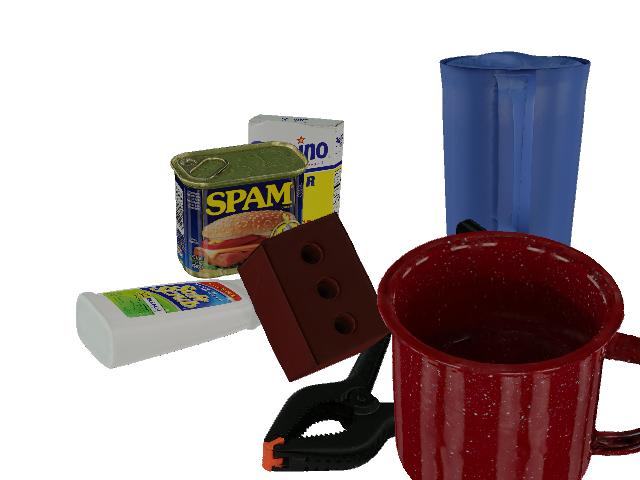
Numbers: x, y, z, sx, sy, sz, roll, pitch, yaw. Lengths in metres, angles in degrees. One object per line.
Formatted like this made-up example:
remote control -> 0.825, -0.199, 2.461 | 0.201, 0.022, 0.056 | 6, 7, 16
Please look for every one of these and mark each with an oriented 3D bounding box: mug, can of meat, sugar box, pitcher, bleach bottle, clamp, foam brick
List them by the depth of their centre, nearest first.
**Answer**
mug -> 0.082, 0.056, 0.425 | 0.117, 0.081, 0.093 | 7, 34, 16
foam brick -> -0.004, 0.034, 0.615 | 0.052, 0.078, 0.051 | -22, -9, -27
can of meat -> -0.062, -0.023, 0.824 | 0.102, 0.084, 0.057 | -10, 31, -21
clamp -> 0.045, 0.152, 0.927 | 0.209, 0.036, 0.165 | -25, 42, -37
pitcher -> 0.173, -0.048, 0.977 | 0.149, 0.243, 0.145 | -11, 18, -34
sugar box -> -0.028, -0.036, 1.088 | 0.093, 0.176, 0.048 | 5, 16, 13
bleach bottle -> -0.156, 0.083, 1.276 | 0.250, 0.068, 0.103 | -12, 31, -34

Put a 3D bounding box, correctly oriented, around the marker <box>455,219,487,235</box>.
marker -> 0.140, 0.015, 0.762 | 0.020, 0.020, 0.121 | 0, 25, -39
